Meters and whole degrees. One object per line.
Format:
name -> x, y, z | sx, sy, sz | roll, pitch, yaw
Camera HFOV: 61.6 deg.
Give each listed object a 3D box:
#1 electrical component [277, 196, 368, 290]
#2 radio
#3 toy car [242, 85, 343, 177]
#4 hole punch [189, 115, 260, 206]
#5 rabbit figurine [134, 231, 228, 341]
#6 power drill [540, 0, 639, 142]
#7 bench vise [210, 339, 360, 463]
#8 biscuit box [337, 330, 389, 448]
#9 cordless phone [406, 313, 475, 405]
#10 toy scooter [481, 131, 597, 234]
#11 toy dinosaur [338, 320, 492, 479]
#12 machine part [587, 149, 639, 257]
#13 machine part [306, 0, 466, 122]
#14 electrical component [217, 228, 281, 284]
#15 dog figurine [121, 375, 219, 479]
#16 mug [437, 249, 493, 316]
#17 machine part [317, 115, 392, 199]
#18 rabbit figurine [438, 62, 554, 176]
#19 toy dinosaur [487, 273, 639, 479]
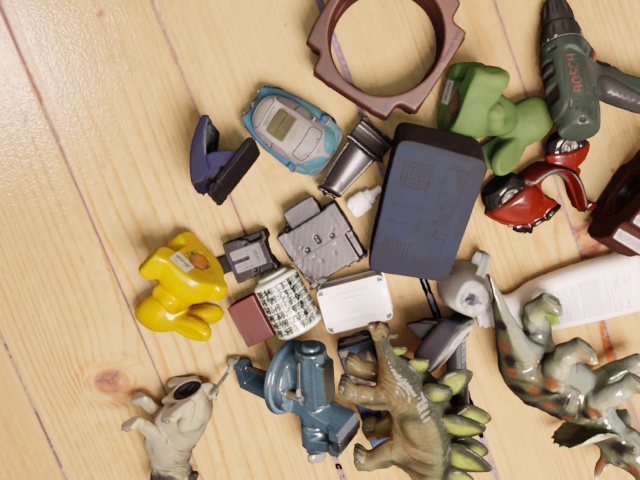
electrical component -> -0.002, -0.003, 0.878 | 0.115, 0.058, 0.134 | -33, 94, 6
radio -> 0.155, -0.050, 0.805 | 0.131, 0.073, 0.229 | 11, 127, 3
toy car -> -0.047, -0.175, 0.837 | 0.161, 0.103, 0.109 | 36, 98, -3
hole punch -> -0.164, -0.124, 0.843 | 0.092, 0.142, 0.115 | 34, 85, -2
rabbit figurine -> -0.235, 0.094, 0.899 | 0.162, 0.122, 0.173 | 41, 113, -11
power drill -> 0.425, -0.248, 0.782 | 0.207, 0.086, 0.232 | 11, 72, -7
bench vise -> -0.053, 0.251, 0.883 | 0.241, 0.129, 0.223 | 10, 126, 31
biscuit box -> 0.089, 0.258, 0.904 | 0.063, 0.059, 0.202 | -19, 96, 7
cordless phone -> 0.199, 0.209, 0.836 | 0.089, 0.146, 0.184 | -8, 84, 24
toy scooter -> 0.351, -0.071, 0.831 | 0.184, 0.075, 0.135 | -39, 106, 11
toy dinosaur -> 0.149, 0.291, 0.789 | 0.199, 0.105, 0.470 | -5, 124, 21
machine part -> 0.463, -0.060, 0.777 | 0.056, 0.179, 0.179 | 29, 99, 4
machine part -> 0.098, -0.300, 0.816 | 0.201, 0.087, 0.201 | 32, 98, 0
electrical component -> -0.132, 0.031, 0.899 | 0.119, 0.048, 0.074 | -17, 95, 5
dog figurine -> -0.232, 0.347, 0.935 | 0.172, 0.121, 0.190 | -17, 110, 10
mug -> 0.239, 0.071, 0.842 | 0.081, 0.107, 0.109 | 30, 101, -1
machine part -> 0.052, -0.123, 0.859 | 0.084, 0.039, 0.139 | 36, 102, -27
rabbit figurine -> 0.274, -0.177, 0.805 | 0.170, 0.121, 0.159 | 8, 102, -11
toy dinosaur -> 0.358, 0.211, 0.818 | 0.405, 0.131, 0.192 | 36, 119, -3
